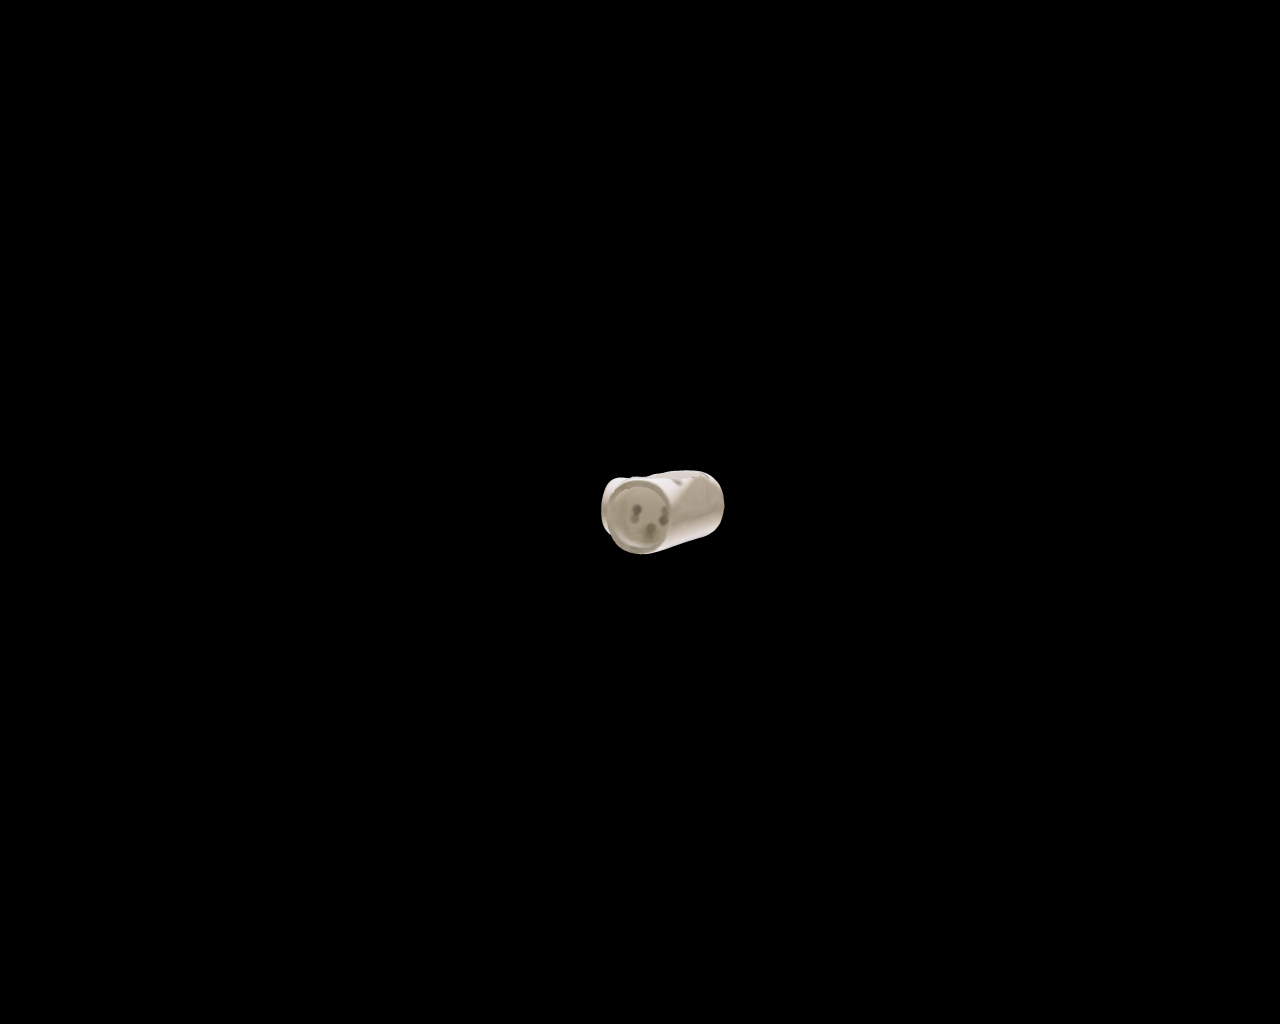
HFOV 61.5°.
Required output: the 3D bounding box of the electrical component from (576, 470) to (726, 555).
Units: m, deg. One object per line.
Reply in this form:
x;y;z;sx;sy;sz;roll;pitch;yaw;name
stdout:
0.001;-0.003;0.650;0.079;0.044;0.077;4;8;28;electrical component
